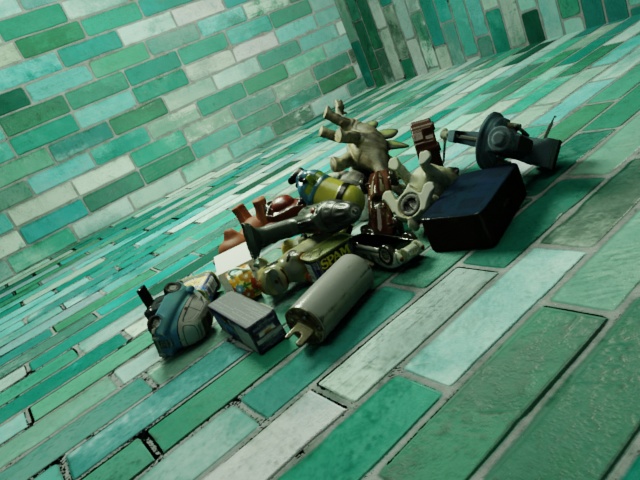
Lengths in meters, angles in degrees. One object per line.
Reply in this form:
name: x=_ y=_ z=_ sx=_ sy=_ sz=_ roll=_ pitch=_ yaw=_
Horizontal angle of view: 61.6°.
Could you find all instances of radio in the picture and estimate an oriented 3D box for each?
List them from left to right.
radio: x=0.295 y=-0.064 z=1.024 sx=0.131 sy=0.073 sz=0.229 roll=-9 pitch=22 yaw=41

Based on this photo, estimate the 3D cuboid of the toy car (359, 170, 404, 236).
toy car: x=0.132 y=-0.081 z=1.179 sx=0.089 sy=0.053 sz=0.202 roll=-15 pitch=52 yaw=22

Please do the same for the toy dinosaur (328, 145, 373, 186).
toy dinosaur: x=0.067 y=-0.126 z=1.416 sx=0.192 sy=0.131 sz=0.405 roll=-15 pitch=27 yaw=26

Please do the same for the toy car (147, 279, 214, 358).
toy car: x=-0.267 y=0.155 z=1.066 sx=0.103 sy=0.109 sz=0.162 roll=-1 pitch=33 yaw=11

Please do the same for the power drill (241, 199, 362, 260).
power drill: x=-0.044 y=-0.029 z=1.035 sx=0.207 sy=0.086 sz=0.232 roll=-23 pitch=7 yaw=-13

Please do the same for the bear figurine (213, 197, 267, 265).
bear figurine: x=-0.213 y=-0.019 z=1.432 sx=0.120 sy=0.131 sz=0.196 roll=-14 pitch=14 yaw=37

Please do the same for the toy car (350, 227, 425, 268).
toy car: x=0.118 y=0.016 z=1.046 sx=0.073 sy=0.056 sz=0.202 roll=-27 pitch=19 yaw=-28

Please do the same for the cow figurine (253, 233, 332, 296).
cow figurine: x=-0.051 y=0.050 z=1.111 sx=0.195 sy=0.085 sz=0.127 roll=-34 pitch=19 yaw=-37

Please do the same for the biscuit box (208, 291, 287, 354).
biscuit box: x=-0.139 y=0.146 z=0.992 sx=0.063 sy=0.059 sz=0.203 roll=-34 pitch=21 yaw=-23

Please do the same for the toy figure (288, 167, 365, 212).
toy figure: x=0.015 y=-0.104 z=1.174 sx=0.180 sy=0.089 sz=0.082 roll=37 pitch=35 yaw=26

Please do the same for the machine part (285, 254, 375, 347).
machine part: x=0.020 y=0.096 z=0.910 sx=0.079 sy=0.079 sz=0.243 roll=-7 pitch=26 yaw=41

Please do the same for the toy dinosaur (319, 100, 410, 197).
toy dinosaur: x=0.123 y=-0.230 z=1.363 sx=0.198 sy=0.105 sz=0.472 roll=0 pitch=44 yaw=-18

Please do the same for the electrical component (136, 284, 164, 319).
electrical component: x=-0.338 y=0.144 z=1.148 sx=0.048 sy=0.119 sz=0.075 roll=-20 pitch=16 yaw=12

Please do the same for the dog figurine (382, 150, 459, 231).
dog figurine: x=0.237 y=-0.090 z=1.142 sx=0.121 sy=0.172 sz=0.190 roll=8 pitch=-6 yaw=43

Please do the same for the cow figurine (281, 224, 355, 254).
cow figurine: x=-0.003 y=-0.002 z=1.226 sx=0.167 sy=0.068 sz=0.098 roll=-33 pitch=26 yaw=-22

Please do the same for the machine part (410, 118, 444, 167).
machine part: x=0.267 y=-0.210 z=1.307 sx=0.056 sy=0.179 sz=0.179 roll=-15 pitch=20 yaw=14

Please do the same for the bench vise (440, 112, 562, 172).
bench vise: x=0.376 y=-0.208 z=1.146 sx=0.241 sy=0.128 sz=0.223 roll=19 pitch=22 yaw=40

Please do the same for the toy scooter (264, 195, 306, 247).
toy scooter: x=-0.069 y=-0.055 z=1.227 sx=0.135 sy=0.075 sz=0.184 roll=-22 pitch=25 yaw=21
